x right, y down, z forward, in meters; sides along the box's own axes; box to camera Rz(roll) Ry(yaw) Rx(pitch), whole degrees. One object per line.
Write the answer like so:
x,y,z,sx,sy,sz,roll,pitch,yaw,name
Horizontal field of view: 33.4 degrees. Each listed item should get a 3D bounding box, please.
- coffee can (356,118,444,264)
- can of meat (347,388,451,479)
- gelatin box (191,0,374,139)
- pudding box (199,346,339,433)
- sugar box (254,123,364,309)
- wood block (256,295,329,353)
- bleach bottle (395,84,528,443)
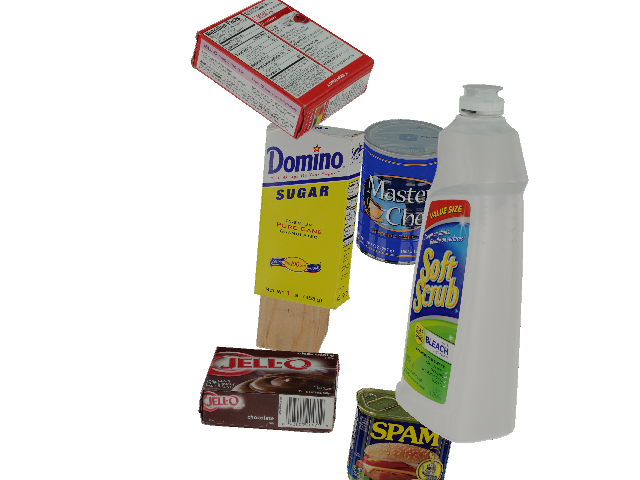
0.096,-0.057,1.241,0.103,0.140,0.103,2,28,-1,coffee can
0.080,0.201,1.065,0.102,0.084,0.057,8,17,-4,can of meat
-0.024,-0.110,0.664,0.089,0.030,0.073,35,48,18,gelatin box
-0.041,0.126,0.914,0.113,0.039,0.090,5,18,1,pudding box
-0.012,-0.026,1.067,0.093,0.176,0.048,9,16,20,sugar box
-0.030,0.045,1.487,0.090,0.206,0.090,9,22,8,wood block
0.105,0.013,0.775,0.068,0.251,0.103,-5,16,-23,bleach bottle
